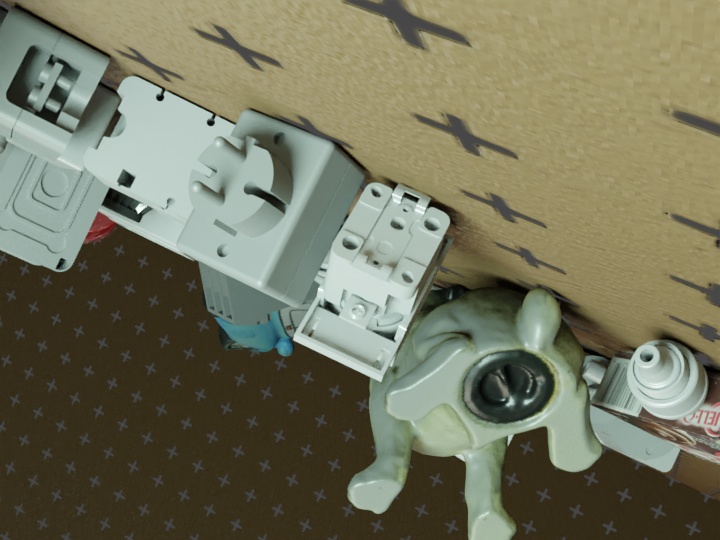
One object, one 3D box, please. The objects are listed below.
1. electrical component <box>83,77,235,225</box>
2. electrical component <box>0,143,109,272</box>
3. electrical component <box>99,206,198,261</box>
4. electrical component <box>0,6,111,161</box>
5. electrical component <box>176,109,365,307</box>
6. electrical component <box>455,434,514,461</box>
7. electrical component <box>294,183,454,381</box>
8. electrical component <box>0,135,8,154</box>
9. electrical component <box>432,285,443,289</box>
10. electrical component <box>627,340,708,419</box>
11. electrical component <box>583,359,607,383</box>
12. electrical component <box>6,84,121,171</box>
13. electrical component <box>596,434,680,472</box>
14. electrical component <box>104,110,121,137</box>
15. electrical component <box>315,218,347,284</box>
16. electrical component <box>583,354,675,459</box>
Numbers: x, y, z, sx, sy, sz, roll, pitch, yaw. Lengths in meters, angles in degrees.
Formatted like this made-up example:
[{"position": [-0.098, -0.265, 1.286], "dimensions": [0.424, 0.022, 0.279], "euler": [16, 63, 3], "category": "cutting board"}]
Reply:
[{"position": [-0.081, -0.049, 0.525], "dimensions": [0.089, 0.050, 0.056], "euler": [26, 175, -3], "category": "electrical component"}, {"position": [-0.226, -0.064, 0.760], "dimensions": [0.078, 0.113, 0.057], "euler": [29, 171, -38], "category": "electrical component"}, {"position": [-0.174, -0.052, 0.965], "dimensions": [0.109, 0.056, 0.108], "euler": [26, 176, 2], "category": "electrical component"}, {"position": [-0.158, -0.087, 0.509], "dimensions": [0.056, 0.050, 0.089], "euler": [27, 175, -18], "category": "electrical component"}, {"position": [-0.043, -0.030, 0.433], "dimensions": [0.047, 0.065, 0.077], "euler": [24, 175, 26], "category": "electrical component"}, {"position": [0.092, 0.096, 0.869], "dimensions": [0.056, 0.108, 0.109], "euler": [29, 175, -11], "category": "electrical component"}, {"position": [0.009, 0.001, 0.461], "dimensions": [0.042, 0.081, 0.063], "euler": [24, 147, 8], "category": "electrical component"}, {"position": [-0.233, -0.103, 0.670], "dimensions": [0.043, 0.062, 0.043], "euler": [26, 175, 2], "category": "electrical component"}, {"position": [0.048, 0.052, 0.800], "dimensions": [0.083, 0.075, 0.047], "euler": [21, 173, 46], "category": "electrical component"}, {"position": [0.144, 0.049, 0.511], "dimensions": [0.035, 0.035, 0.061], "euler": [23, 172, 34], "category": "electrical component"}, {"position": [0.168, 0.074, 0.665], "dimensions": [0.061, 0.035, 0.035], "euler": [28, 176, 4], "category": "electrical component"}, {"position": [-0.186, -0.094, 0.607], "dimensions": [0.076, 0.047, 0.083], "euler": [28, 175, -24], "category": "electrical component"}, {"position": [0.194, 0.108, 0.802], "dimensions": [0.089, 0.050, 0.056], "euler": [26, 176, -6], "category": "electrical component"}, {"position": [-0.132, -0.070, 0.643], "dimensions": [0.046, 0.040, 0.040], "euler": [21, 176, -6], "category": "electrical component"}, {"position": [-0.015, -0.011, 0.640], "dimensions": [0.043, 0.043, 0.062], "euler": [24, 173, 23], "category": "electrical component"}, {"position": [0.154, 0.082, 0.716], "dimensions": [0.138, 0.052, 0.074], "euler": [26, 175, -6], "category": "electrical component"}]
